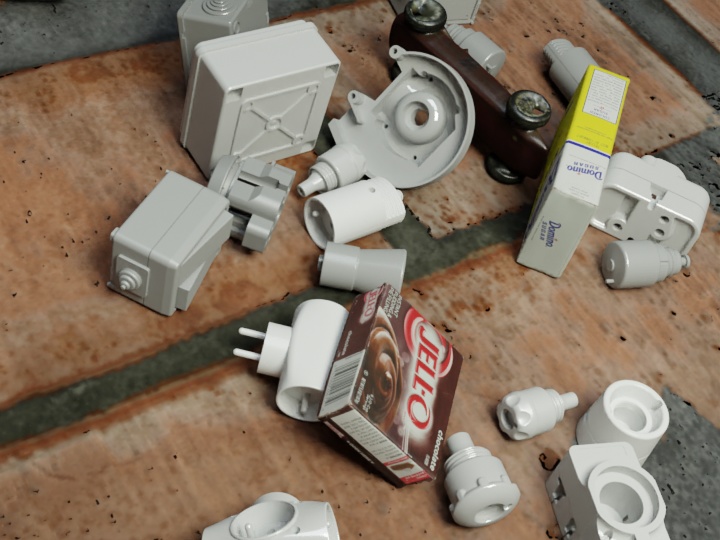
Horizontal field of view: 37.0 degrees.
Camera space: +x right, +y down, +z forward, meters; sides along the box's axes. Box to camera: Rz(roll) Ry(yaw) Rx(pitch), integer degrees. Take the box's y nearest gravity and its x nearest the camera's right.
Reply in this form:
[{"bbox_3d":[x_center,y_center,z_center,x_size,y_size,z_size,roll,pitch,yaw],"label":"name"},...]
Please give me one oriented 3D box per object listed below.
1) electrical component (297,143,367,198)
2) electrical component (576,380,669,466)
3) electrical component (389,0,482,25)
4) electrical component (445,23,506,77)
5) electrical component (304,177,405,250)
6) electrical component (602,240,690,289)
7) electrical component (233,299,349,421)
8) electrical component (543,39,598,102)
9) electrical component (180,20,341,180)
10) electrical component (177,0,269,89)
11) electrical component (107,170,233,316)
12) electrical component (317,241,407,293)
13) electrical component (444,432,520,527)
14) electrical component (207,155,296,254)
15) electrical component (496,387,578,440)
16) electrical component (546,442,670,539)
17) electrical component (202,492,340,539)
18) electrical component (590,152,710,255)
[{"bbox_3d":[-0.026,-0.079,0.892,0.061,0.035,0.035,-35,67,-27],"label":"electrical component"},{"bbox_3d":[0.193,0.113,0.784,0.055,0.047,0.055,8,49,-10],"label":"electrical component"},{"bbox_3d":[0.083,-0.288,1.081,0.096,0.061,0.061,-8,54,-22],"label":"electrical component"},{"bbox_3d":[0.105,-0.213,1.039,0.040,0.040,0.078,-28,63,-33],"label":"electrical component"},{"bbox_3d":[0.000,-0.049,0.867,0.081,0.043,0.043,-21,60,-30],"label":"electrical component"},{"bbox_3d":[0.241,-0.006,0.903,0.078,0.040,0.040,-3,52,-18],"label":"electrical component"},{"bbox_3d":[-0.049,0.059,0.760,0.079,0.044,0.077,14,48,-5],"label":"electrical component"},{"bbox_3d":[0.209,-0.194,1.052,0.043,0.043,0.081,-13,55,-25],"label":"electrical component"},{"bbox_3d":[-0.083,-0.138,0.875,0.109,0.108,0.056,-20,62,-30],"label":"electrical component"},{"bbox_3d":[-0.114,-0.203,0.928,0.048,0.099,0.099,13,47,11],"label":"electrical component"},{"bbox_3d":[-0.139,-0.014,0.784,0.061,0.061,0.096,26,49,6],"label":"electrical component"},{"bbox_3d":[0.000,0.000,0.829,0.065,0.044,0.044,11,49,-1],"label":"electrical component"},{"bbox_3d":[0.077,0.140,0.731,0.048,0.048,0.062,-4,45,-20],"label":"electrical component"},{"bbox_3d":[-0.089,-0.056,0.838,0.057,0.058,0.078,21,48,-2],"label":"electrical component"},{"bbox_3d":[0.132,0.102,0.785,0.061,0.035,0.035,-12,55,-28],"label":"electrical component"},{"bbox_3d":[0.169,0.166,0.727,0.050,0.055,0.089,-1,51,-17],"label":"electrical component"},{"bbox_3d":[-0.053,0.163,0.666,0.077,0.044,0.079,-13,17,4],"label":"electrical component"},{"bbox_3d":[0.253,-0.058,0.943,0.095,0.053,0.059,26,49,6],"label":"electrical component"}]
